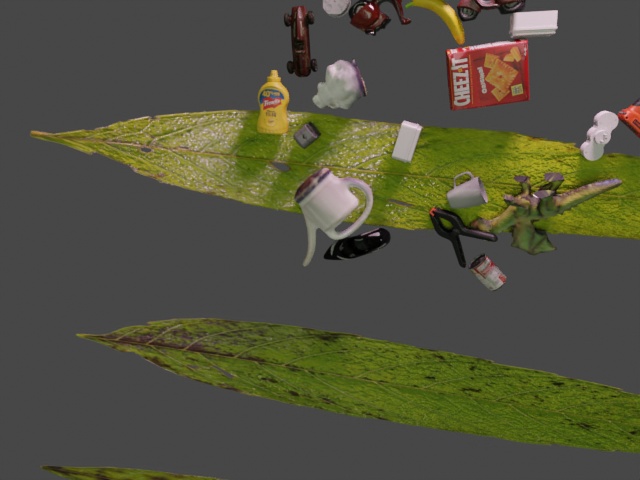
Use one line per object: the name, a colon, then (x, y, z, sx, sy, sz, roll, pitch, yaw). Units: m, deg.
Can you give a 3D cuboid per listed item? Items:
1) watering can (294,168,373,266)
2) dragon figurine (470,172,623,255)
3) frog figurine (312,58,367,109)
watering can: (0.005, -0.082, 1.638, 0.344, 0.105, 0.224, -42, 94, 20)
dragon figurine: (0.658, -0.064, 1.527, 0.410, 0.125, 0.237, -1, 124, 14)
frog figurine: (0.049, -0.447, 1.514, 0.159, 0.125, 0.135, -22, 122, 6)
